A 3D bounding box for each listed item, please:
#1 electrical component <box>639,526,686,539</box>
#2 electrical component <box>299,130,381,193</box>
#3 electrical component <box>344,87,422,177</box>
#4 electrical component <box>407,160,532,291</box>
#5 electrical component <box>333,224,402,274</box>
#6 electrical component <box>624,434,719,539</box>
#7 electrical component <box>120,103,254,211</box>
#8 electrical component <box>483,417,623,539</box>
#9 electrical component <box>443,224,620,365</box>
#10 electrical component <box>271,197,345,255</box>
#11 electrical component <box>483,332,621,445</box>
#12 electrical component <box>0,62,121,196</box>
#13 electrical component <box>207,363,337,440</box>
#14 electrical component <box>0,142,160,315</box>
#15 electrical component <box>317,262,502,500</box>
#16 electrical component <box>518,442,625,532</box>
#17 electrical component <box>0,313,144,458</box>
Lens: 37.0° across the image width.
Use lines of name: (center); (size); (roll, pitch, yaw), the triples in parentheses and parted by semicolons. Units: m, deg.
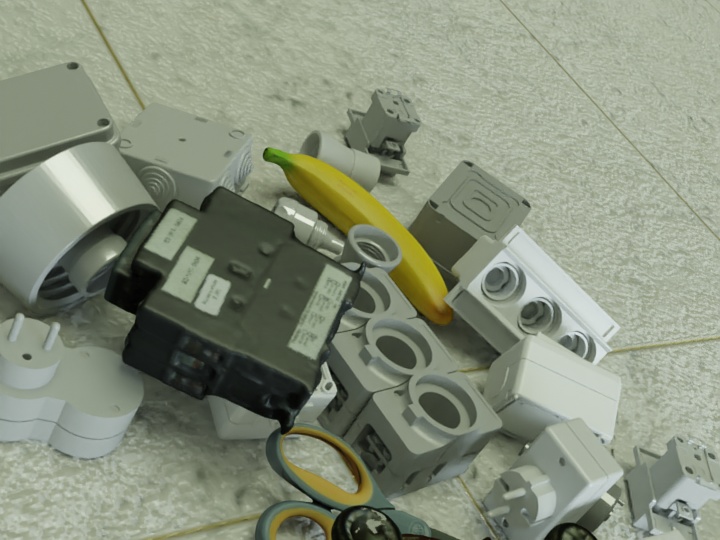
electrical component: (0.183, 0.210, 0.684); (0.096, 0.061, 0.061); (-1, 46, -39)
electrical component: (-0.016, -0.089, 0.921); (0.065, 0.044, 0.044); (18, 37, -28)
electrical component: (0.022, -0.126, 0.975); (0.042, 0.063, 0.081); (9, 41, -29)
electrical component: (0.090, -0.036, 0.922); (0.078, 0.057, 0.113); (35, 34, 4)
electrical component: (0.000, 0.000, 0.808); (0.045, 0.055, 0.045); (21, 36, -16)
electrical component: (0.231, 0.158, 0.787); (0.042, 0.063, 0.081); (22, 36, -13)
electrical component: (-0.133, -0.076, 0.787); (0.100, 0.048, 0.099); (18, 34, 5)
electrical component: (0.111, 0.144, 0.692); (0.076, 0.083, 0.047); (-6, 50, -43)
electrical component: (0.131, 0.030, 0.838); (0.121, 0.078, 0.063); (42, 4, -17)
electrical component: (-0.041, -0.030, 0.832); (0.061, 0.035, 0.035); (27, 35, -13)
electrical component: (0.144, 0.094, 0.784); (0.096, 0.061, 0.061); (25, 57, -10)
electrical component: (-0.219, -0.080, 0.699); (0.113, 0.057, 0.078); (-21, 56, -20)
electrical component: (-0.062, 0.067, 0.678); (0.062, 0.061, 0.096); (3, 51, -33)
electrical component: (-0.172, -0.019, 0.656); (0.060, 0.108, 0.108); (47, 37, 10)
electrical component: (0.014, 0.070, 0.727); (0.089, 0.061, 0.150); (-8, 51, -44)
electrical component: (0.145, 0.149, 0.750); (0.078, 0.040, 0.040); (38, 35, 9)
electrical component: (-0.184, 0.051, 0.584); (0.138, 0.073, 0.052); (17, 37, -22)
